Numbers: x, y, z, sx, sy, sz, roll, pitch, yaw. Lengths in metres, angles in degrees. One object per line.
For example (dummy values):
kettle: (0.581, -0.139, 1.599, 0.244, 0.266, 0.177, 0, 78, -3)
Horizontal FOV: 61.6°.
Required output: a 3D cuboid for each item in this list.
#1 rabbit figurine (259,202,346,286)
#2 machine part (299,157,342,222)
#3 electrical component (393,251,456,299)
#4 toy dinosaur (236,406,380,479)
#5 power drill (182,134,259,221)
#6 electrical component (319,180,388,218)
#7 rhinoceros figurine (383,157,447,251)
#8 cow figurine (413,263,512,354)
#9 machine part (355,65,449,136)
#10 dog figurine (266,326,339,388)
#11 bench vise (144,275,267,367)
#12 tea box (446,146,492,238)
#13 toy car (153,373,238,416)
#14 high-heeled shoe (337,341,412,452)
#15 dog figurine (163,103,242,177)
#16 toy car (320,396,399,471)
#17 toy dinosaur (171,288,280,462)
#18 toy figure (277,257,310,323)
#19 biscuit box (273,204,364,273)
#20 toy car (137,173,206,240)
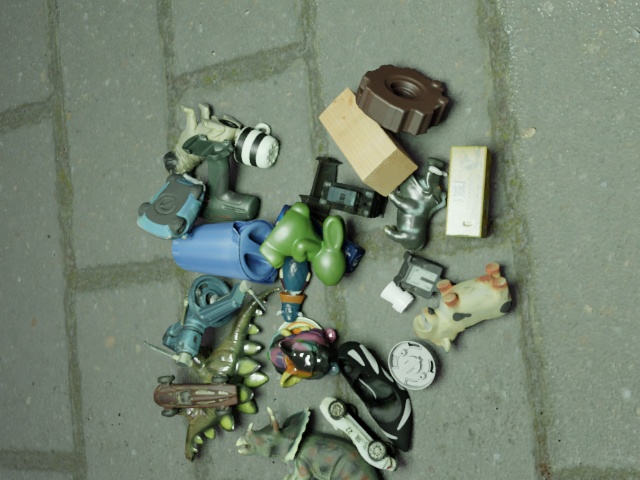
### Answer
rabbit figurine: (-0.010, 0.012, 1.097, 0.170, 0.121, 0.159, 39, 99, 0)
machine part: (0.002, -0.115, 1.168, 0.039, 0.084, 0.138, 7, 80, 62)
electrical component: (0.215, 0.076, 1.076, 0.119, 0.048, 0.074, 18, 100, -5)
toy dinosaur: (0.030, 0.479, 1.126, 0.405, 0.131, 0.192, 15, 96, 17)
power drill: (-0.257, -0.132, 1.231, 0.232, 0.086, 0.207, 12, 126, 18)
electrical component: (0.067, -0.083, 1.101, 0.115, 0.134, 0.058, 13, 96, 21)
rhinoceros figurine: (0.196, -0.074, 1.078, 0.112, 0.073, 0.190, 18, 96, 24)
cow figurine: (0.271, 0.137, 1.030, 0.195, 0.085, 0.127, -23, 117, 8)
machine part: (0.160, -0.277, 1.047, 0.179, 0.179, 0.056, 38, 139, 19)
dog figurine: (-0.052, 0.234, 1.081, 0.192, 0.219, 0.108, -2, 84, 22)
bench vise: (-0.237, 0.155, 1.152, 0.241, 0.224, 0.128, -28, 116, 33)
tea box: (0.285, -0.089, 1.025, 0.068, 0.098, 0.169, 3, 89, 23)
toy car: (-0.277, 0.343, 1.183, 0.202, 0.053, 0.089, -4, 88, 19)
high-heeled shoe: (0.110, 0.316, 1.071, 0.086, 0.145, 0.249, -30, 76, 21)
dog figurine: (-0.277, -0.209, 1.284, 0.172, 0.121, 0.190, 34, 116, 23)
toy car: (0.081, 0.397, 1.103, 0.202, 0.073, 0.056, 39, 89, 33)
toy dinosaur: (-0.223, 0.310, 1.246, 0.199, 0.105, 0.471, 20, 97, 16)
toy figure: (-0.058, 0.107, 1.196, 0.064, 0.058, 0.154, 12, 99, 29)
biscuit box: (-0.002, -0.004, 1.170, 0.203, 0.059, 0.062, 33, 102, 20)
toy car: (-0.317, -0.062, 1.183, 0.109, 0.102, 0.161, 23, 66, 14)
